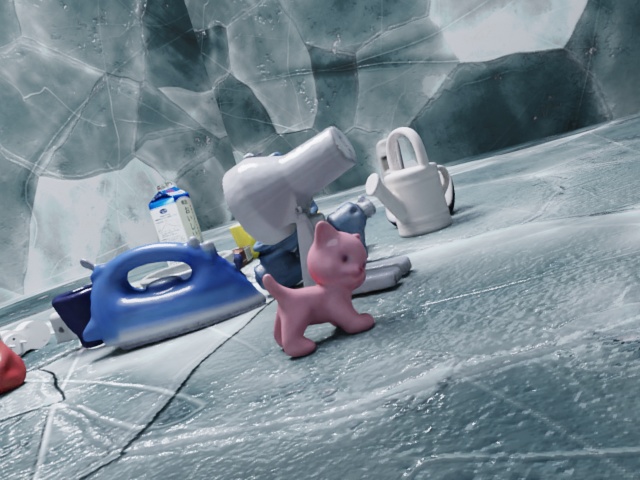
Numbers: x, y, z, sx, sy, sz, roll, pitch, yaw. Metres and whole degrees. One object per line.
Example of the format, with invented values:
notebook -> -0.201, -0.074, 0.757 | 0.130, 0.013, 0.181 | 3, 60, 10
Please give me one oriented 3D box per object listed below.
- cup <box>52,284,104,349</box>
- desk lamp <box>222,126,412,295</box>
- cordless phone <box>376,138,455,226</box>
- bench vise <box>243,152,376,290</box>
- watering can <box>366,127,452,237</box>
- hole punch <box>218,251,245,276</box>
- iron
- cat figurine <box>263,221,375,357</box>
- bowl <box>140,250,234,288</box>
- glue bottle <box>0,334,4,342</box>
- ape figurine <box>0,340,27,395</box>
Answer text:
cup -> -0.376, 0.125, 0.919 | 0.117, 0.095, 0.092 | -12, 9, 35
desk lamp -> -0.007, -0.030, 0.765 | 0.202, 0.213, 0.118 | -14, 8, 23
cordless phone -> 0.193, -0.130, 1.183 | 0.147, 0.185, 0.094 | -14, 8, 22
bench vise -> -0.027, -0.045, 0.904 | 0.208, 0.220, 0.121 | -20, 8, -26
watering can -> 0.165, -0.109, 1.045 | 0.100, 0.194, 0.173 | -11, 9, 40
hole punch -> -0.205, 0.045, 1.145 | 0.101, 0.091, 0.108 | -18, 7, -12
iron -> -0.221, 0.063, 0.842 | 0.258, 0.141, 0.118 | -17, 7, 1
cat figurine -> 0.002, 0.041, 0.587 | 0.128, 0.118, 0.067 | -20, 8, -20
bowl -> -0.221, 0.078, 0.998 | 0.167, 0.075, 0.167 | -17, 7, 2
glue bottle -> -0.521, 0.132, 0.881 | 0.037, 0.173, 0.078 | -20, 8, -24
ape figurine -> -0.451, 0.166, 0.783 | 0.076, 0.092, 0.077 | -22, 9, -36
